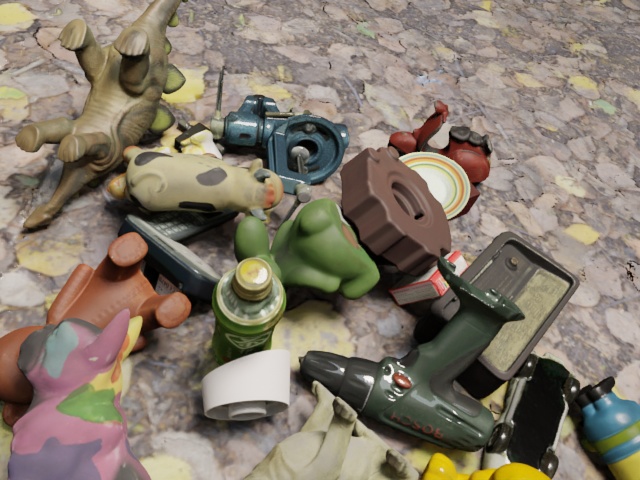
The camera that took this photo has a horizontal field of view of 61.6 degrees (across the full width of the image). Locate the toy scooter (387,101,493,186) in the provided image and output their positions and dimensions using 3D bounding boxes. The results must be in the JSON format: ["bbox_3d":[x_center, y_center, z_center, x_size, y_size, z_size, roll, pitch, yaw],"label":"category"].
[{"bbox_3d":[0.211,-0.161,0.890,0.184,0.135,0.075,18,48,-3],"label":"toy scooter"}]

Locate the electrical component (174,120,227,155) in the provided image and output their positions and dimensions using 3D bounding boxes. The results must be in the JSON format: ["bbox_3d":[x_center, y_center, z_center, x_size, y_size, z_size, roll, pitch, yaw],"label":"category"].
[{"bbox_3d":[-0.196,-0.154,0.844,0.094,0.021,0.063,36,52,13],"label":"electrical component"}]

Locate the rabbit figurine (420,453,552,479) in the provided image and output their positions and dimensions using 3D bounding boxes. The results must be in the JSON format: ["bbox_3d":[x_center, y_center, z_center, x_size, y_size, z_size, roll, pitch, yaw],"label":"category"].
[{"bbox_3d":[0.182,0.276,0.518,0.162,0.173,0.122,22,46,8],"label":"rabbit figurine"}]

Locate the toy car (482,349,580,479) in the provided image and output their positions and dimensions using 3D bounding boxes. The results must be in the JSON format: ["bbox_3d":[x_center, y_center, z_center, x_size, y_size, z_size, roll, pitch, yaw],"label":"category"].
[{"bbox_3d":[0.261,0.218,0.661,0.074,0.056,0.202,29,49,15],"label":"toy car"}]

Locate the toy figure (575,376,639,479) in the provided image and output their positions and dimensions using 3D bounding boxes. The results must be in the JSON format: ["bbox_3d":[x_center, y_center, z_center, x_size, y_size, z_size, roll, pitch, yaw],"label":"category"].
[{"bbox_3d":[0.379,0.260,0.646,0.089,0.082,0.180,-25,67,-18],"label":"toy figure"}]

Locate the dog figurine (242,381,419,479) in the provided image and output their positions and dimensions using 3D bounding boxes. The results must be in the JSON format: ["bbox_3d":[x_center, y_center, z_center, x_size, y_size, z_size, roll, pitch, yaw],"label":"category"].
[{"bbox_3d":[-0.006,0.266,0.539,0.172,0.121,0.190,41,77,-1],"label":"dog figurine"}]

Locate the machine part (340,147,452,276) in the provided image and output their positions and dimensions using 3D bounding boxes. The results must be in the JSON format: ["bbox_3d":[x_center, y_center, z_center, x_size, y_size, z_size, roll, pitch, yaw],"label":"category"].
[{"bbox_3d":[0.102,-0.041,0.703,0.179,0.056,0.179,32,38,-29],"label":"machine part"}]

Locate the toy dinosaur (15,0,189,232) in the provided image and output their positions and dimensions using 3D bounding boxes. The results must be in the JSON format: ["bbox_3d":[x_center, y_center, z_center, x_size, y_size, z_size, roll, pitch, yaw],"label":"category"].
[{"bbox_3d":[-0.264,-0.214,0.734,0.105,0.198,0.471,27,83,6],"label":"toy dinosaur"}]

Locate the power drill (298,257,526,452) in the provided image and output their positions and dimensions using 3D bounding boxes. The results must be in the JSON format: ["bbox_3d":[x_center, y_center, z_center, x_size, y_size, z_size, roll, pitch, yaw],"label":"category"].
[{"bbox_3d":[0.115,0.125,0.613,0.232,0.086,0.207,30,96,3],"label":"power drill"}]

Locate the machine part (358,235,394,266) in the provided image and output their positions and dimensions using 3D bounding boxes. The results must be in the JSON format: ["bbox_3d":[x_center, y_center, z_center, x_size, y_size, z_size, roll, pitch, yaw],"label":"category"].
[{"bbox_3d":[0.072,-0.021,0.748,0.084,0.039,0.139,3,53,-19],"label":"machine part"}]

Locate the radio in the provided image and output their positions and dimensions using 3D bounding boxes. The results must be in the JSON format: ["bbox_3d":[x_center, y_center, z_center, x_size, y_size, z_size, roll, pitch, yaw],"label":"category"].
[{"bbox_3d":[0.243,0.092,0.740,0.131,0.073,0.229,42,53,17],"label":"radio"}]

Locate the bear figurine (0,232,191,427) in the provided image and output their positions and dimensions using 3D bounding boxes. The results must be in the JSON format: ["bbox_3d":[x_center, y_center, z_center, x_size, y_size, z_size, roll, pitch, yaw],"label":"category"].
[{"bbox_3d":[-0.259,0.095,0.567,0.196,0.132,0.120,-38,98,-41],"label":"bear figurine"}]

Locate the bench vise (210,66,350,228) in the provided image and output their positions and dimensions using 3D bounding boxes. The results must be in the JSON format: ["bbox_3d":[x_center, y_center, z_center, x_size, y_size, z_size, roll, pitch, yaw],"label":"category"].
[{"bbox_3d":[-0.057,-0.136,0.799,0.223,0.128,0.241,14,37,-19],"label":"bench vise"}]

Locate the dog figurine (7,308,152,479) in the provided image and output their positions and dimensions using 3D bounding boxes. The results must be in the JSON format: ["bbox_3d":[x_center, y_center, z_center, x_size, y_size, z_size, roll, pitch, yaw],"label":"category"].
[{"bbox_3d":[-0.198,0.173,0.483,0.192,0.108,0.219,23,76,0],"label":"dog figurine"}]

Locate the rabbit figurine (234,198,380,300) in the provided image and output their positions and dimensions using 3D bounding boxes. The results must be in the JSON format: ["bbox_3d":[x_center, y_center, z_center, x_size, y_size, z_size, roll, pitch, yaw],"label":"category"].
[{"bbox_3d":[-0.036,0.035,0.648,0.170,0.159,0.121,-33,66,15],"label":"rabbit figurine"}]

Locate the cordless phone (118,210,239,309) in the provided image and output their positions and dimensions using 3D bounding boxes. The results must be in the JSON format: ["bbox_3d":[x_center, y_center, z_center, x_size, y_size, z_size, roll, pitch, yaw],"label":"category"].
[{"bbox_3d":[-0.150,0.007,0.698,0.147,0.088,0.184,34,38,18],"label":"cordless phone"}]

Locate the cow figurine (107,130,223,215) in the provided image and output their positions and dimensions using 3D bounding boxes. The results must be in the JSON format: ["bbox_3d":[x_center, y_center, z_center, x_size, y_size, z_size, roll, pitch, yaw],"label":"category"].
[{"bbox_3d":[-0.207,-0.081,0.753,0.167,0.068,0.098,-37,108,-33],"label":"cow figurine"}]

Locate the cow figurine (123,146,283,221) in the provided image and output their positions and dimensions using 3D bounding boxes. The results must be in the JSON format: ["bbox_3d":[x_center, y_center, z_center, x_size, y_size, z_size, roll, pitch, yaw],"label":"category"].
[{"bbox_3d":[-0.138,-0.069,0.665,0.195,0.085,0.127,2,16,-26],"label":"cow figurine"}]
